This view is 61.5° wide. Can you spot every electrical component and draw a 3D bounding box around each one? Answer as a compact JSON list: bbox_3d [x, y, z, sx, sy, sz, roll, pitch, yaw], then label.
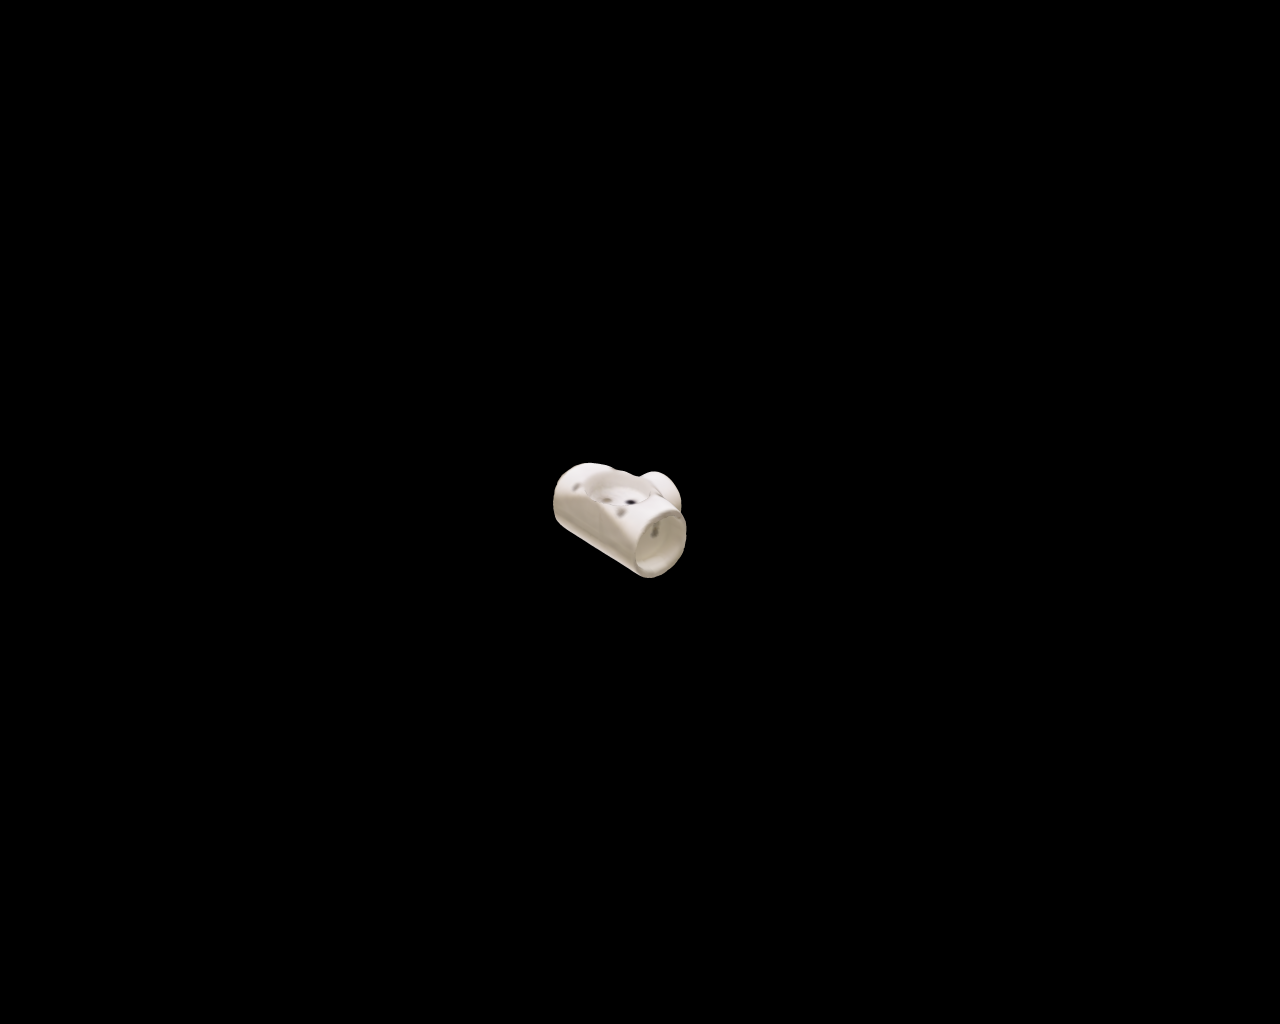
[{"bbox_3d":[0.001,-0.003,0.650,0.079,0.044,0.077,-24,39,-34],"label":"electrical component"}]
